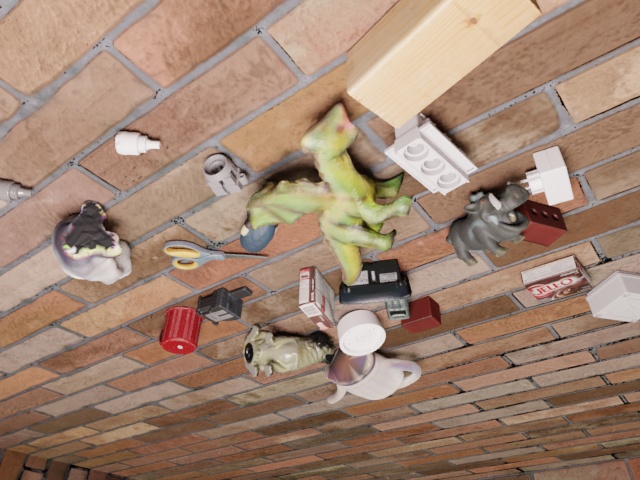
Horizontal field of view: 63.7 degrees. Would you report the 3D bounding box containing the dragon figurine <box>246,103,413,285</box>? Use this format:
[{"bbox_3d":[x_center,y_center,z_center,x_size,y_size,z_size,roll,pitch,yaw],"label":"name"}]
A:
[{"bbox_3d":[0.003,-0.042,0.827,0.242,0.125,0.400,10,139,-11],"label":"dragon figurine"}]

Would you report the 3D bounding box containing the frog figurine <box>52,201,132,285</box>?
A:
[{"bbox_3d":[-0.408,0.026,0.930,0.138,0.125,0.156,37,149,7],"label":"frog figurine"}]

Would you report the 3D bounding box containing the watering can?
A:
[{"bbox_3d":[0.098,0.374,1.381,0.344,0.106,0.221,-27,134,31],"label":"watering can"}]
